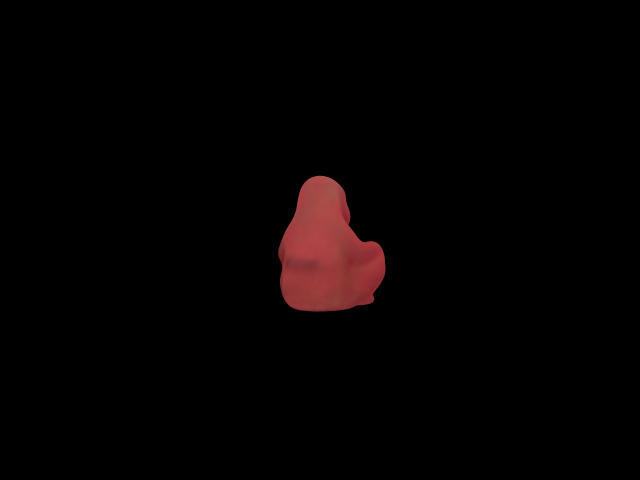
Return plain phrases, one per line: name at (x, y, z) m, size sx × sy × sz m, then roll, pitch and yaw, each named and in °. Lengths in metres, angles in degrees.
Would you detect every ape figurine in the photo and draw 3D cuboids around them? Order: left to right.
ape figurine at (0.004, 0.001, 0.400) m, size 0.077 × 0.092 × 0.076 m, roll 2°, pitch 3°, yaw 36°
